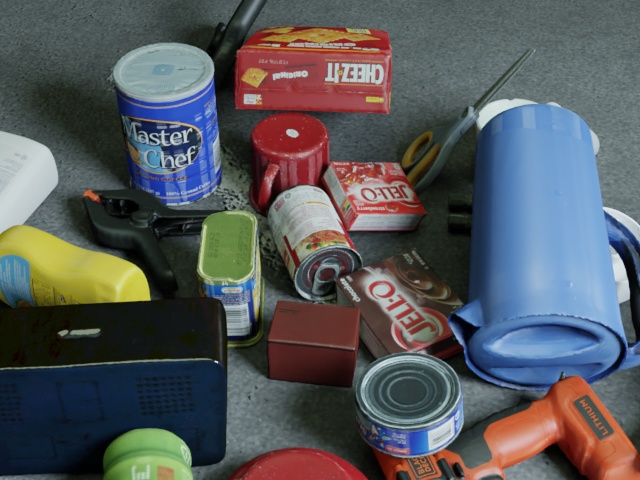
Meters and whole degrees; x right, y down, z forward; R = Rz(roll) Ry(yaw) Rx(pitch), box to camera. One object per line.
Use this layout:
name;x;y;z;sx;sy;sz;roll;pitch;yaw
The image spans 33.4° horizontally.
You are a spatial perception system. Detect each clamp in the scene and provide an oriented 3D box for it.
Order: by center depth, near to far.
clamp;-0.175;-0.006;1.070;0.172;0.039;0.120;13;37;22
clamp;-0.108;-0.236;1.270;0.036;0.165;0.209;30;49;-15

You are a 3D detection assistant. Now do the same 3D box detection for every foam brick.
foam brick;-0.004;0.092;0.946;0.078;0.051;0.053;5;42;7

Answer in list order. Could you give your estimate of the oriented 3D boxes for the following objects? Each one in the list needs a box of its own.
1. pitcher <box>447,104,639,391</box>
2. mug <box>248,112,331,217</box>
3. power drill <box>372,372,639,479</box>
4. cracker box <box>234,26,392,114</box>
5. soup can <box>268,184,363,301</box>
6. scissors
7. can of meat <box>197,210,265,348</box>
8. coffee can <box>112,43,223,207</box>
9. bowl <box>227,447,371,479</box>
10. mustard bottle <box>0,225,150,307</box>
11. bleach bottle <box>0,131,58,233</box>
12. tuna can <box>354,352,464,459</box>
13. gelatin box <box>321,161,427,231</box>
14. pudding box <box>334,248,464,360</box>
pitcher;0.204;0.004;0.945;0.145;0.149;0.242;-17;50;29
mug;-0.036;-0.072;1.109;0.093;0.081;0.117;17;44;19
power drill;0.149;0.186;0.830;0.187;0.057;0.184;-13;43;-14
cracker box;-0.003;-0.195;1.201;0.164;0.072;0.213;2;17;2
soup can;-0.007;0.001;1.036;0.068;0.068;0.102;-12;42;-13
scissors;0.146;-0.129;1.124;0.016;0.202;0.096;33;11;-21
can of meat;-0.082;0.035;0.987;0.057;0.084;0.102;-1;42;0
coffee can;-0.158;-0.121;1.123;0.103;0.140;0.103;-1;41;0
bowl;-0.018;0.212;0.807;0.162;0.055;0.162;-1;41;1
mustard bottle;-0.249;0.036;0.976;0.192;0.096;0.058;19;47;18
bleach bottle;-0.367;-0.009;1.061;0.103;0.068;0.250;14;46;17
tuna can;0.070;0.128;0.840;0.086;0.034;0.086;-5;38;3
gelatin box;0.055;-0.045;1.084;0.089;0.030;0.073;-1;49;-31
pudding box;0.077;0.067;0.981;0.090;0.039;0.114;-20;45;-20
